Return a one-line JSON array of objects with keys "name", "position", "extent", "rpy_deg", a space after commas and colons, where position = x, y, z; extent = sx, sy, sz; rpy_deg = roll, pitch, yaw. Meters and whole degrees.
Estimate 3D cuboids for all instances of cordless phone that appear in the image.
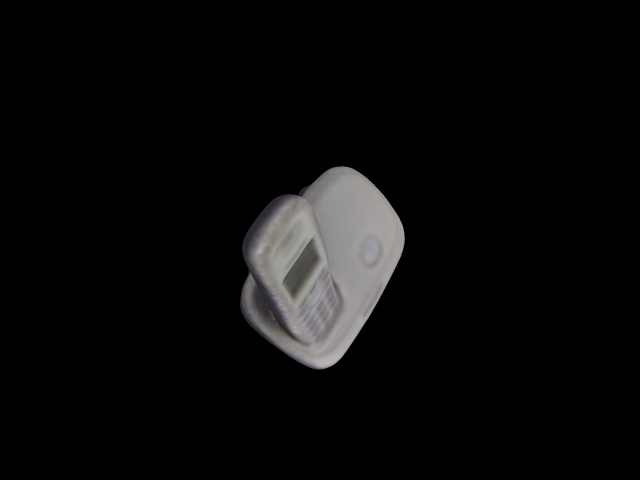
[{"name": "cordless phone", "position": [0.004, 0.001, 0.400], "extent": [0.094, 0.185, 0.148], "rpy_deg": [26, 69, 11]}]
